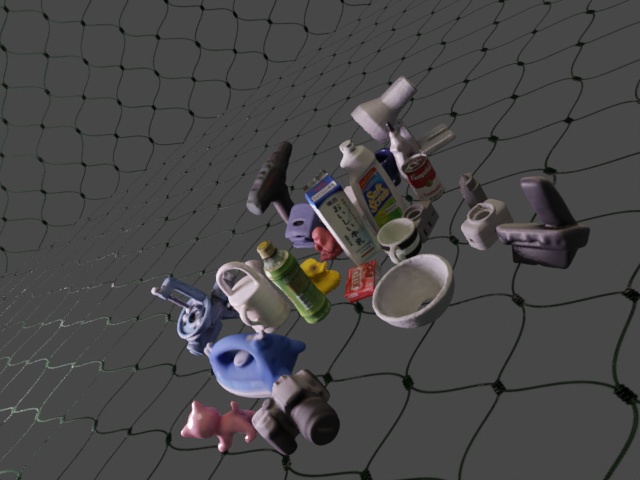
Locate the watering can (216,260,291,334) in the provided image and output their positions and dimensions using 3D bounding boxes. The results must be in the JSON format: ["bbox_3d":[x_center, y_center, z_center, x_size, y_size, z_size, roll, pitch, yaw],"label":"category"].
[{"bbox_3d":[-0.164,0.120,1.335,0.101,0.194,0.172,-36,29,3],"label":"watering can"}]

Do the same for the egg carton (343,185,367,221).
[{"bbox_3d":[0.087,-0.083,1.481,0.107,0.070,0.150,5,50,51],"label":"egg carton"}]

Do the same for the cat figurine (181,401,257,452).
[{"bbox_3d":[-0.200,0.353,1.118,0.127,0.118,0.067,-28,30,16],"label":"cat figurine"}]

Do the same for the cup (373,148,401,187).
[{"bbox_3d":[0.166,-0.170,1.493,0.091,0.095,0.118,-7,41,43],"label":"cup"}]

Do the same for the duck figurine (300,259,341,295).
[{"bbox_3d":[-0.014,0.082,1.338,0.104,0.086,0.077,-20,34,29],"label":"duck figurine"}]

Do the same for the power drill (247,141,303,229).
[{"bbox_3d":[-0.101,-0.134,1.617,0.075,0.209,0.230,-1,45,47],"label":"power drill"}]

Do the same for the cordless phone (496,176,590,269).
[{"bbox_3d":[0.369,-0.045,0.996,0.147,0.185,0.094,1,47,48],"label":"cordless phone"}]

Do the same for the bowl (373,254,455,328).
[{"bbox_3d":[0.188,0.110,1.088,0.167,0.075,0.167,-27,31,18],"label":"bowl"}]

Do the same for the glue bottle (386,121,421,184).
[{"bbox_3d":[0.209,-0.229,1.450,0.037,0.173,0.078,0,46,47],"label":"glue bottle"}]

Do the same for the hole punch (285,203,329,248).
[{"bbox_3d":[-0.040,-0.039,1.535,0.108,0.091,0.101,-2,44,46],"label":"hole punch"}]

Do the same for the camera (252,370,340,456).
[{"bbox_3d":[-0.039,0.312,1.018,0.143,0.101,0.136,-44,30,-13],"label":"camera"}]

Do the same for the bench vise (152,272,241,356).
[{"bbox_3d":[-0.307,0.149,1.424,0.121,0.220,0.207,-13,37,37],"label":"bench vise"}]

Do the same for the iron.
[{"bbox_3d":[-0.164,0.248,1.205,0.257,0.142,0.119,-15,36,34],"label":"iron"}]

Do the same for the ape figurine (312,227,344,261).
[{"bbox_3d":[0.013,0.005,1.412,0.076,0.092,0.077,-35,29,4],"label":"ape figurine"}]

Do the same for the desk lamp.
[{"bbox_3d":[0.216,-0.313,1.521,0.203,0.214,0.117,-32,30,10],"label":"desk lamp"}]
